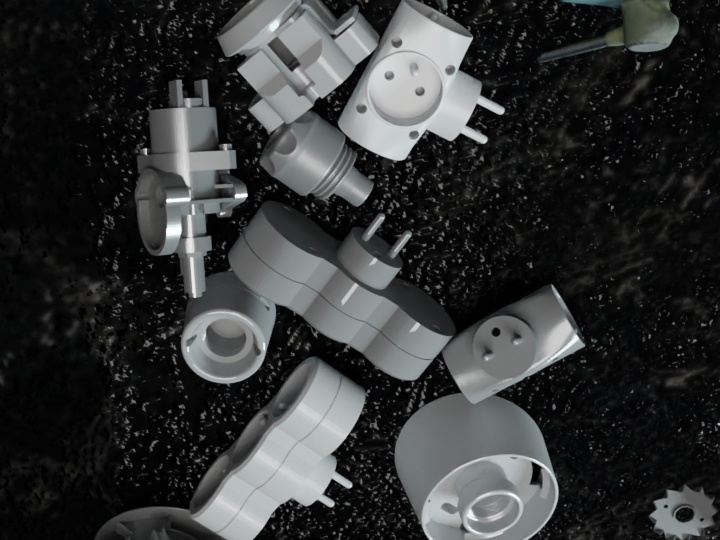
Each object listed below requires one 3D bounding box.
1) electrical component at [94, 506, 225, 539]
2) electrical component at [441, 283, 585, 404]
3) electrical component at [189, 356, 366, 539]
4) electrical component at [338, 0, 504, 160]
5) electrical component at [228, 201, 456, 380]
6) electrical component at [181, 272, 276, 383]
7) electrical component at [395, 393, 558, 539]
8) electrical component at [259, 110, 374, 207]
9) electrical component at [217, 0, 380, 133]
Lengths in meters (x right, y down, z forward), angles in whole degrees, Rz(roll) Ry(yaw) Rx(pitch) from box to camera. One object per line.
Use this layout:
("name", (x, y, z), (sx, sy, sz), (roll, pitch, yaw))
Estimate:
("electrical component", (-0.125, 0.194, 0.694), (0.099, 0.099, 0.064), (17, 119, -8))
("electrical component", (0.088, 0.045, 0.638), (0.077, 0.079, 0.043), (-30, 82, 13))
("electrical component", (-0.040, 0.126, 0.687), (0.074, 0.052, 0.138), (36, 109, -15))
("electrical component", (0.040, -0.096, 0.590), (0.079, 0.044, 0.077), (25, 112, -11))
("electrical component", (0.000, 0.000, 0.629), (0.138, 0.052, 0.073), (32, 110, -14))
("electrical component", (-0.080, 0.035, 0.648), (0.055, 0.047, 0.055), (0, 115, 0))
("electrical component", (0.077, 0.135, 0.699), (0.099, 0.064, 0.099), (-6, 124, -9))
("electrical component", (-0.022, -0.060, 0.607), (0.062, 0.043, 0.043), (34, 110, -16))
("electrical component", (-0.038, -0.120, 0.571), (0.078, 0.058, 0.057), (-35, 111, 22))
